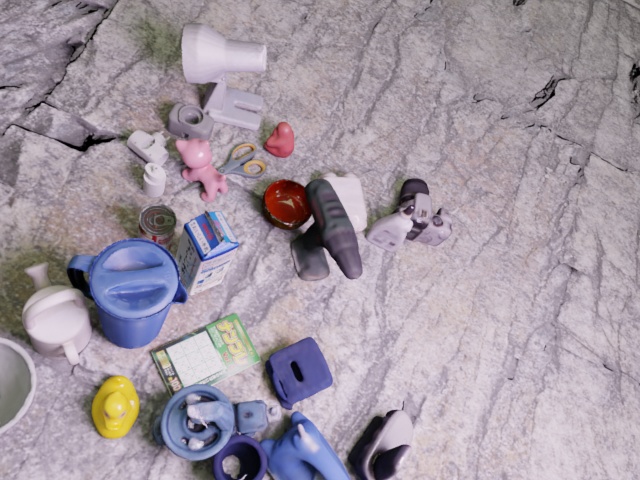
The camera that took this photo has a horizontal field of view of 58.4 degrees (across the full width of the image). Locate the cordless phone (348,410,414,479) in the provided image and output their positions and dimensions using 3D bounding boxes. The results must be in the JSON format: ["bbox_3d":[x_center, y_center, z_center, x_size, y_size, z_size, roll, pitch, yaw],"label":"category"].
[{"bbox_3d":[0.139,0.376,1.038,0.094,0.185,0.148,37,59,0],"label":"cordless phone"}]

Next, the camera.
[{"bbox_3d":[0.238,-0.074,1.338,0.143,0.100,0.137,15,61,-13],"label":"camera"}]

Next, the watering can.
[{"bbox_3d":[-0.439,0.121,0.944,0.173,0.194,0.101,42,59,3],"label":"watering can"}]

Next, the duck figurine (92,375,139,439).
[{"bbox_3d":[-0.344,0.278,0.966,0.078,0.086,0.104,6,64,-17],"label":"duck figurine"}]

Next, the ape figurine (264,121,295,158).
[{"bbox_3d":[-0.087,-0.235,1.302,0.078,0.092,0.076,-24,75,-28],"label":"ape figurine"}]

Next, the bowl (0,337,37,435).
[{"bbox_3d":[-0.542,0.242,0.917,0.168,0.074,0.167,8,63,-16],"label":"bowl"}]

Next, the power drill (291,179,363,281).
[{"bbox_3d":[0.011,0.004,1.155,0.076,0.208,0.229,-9,69,-23],"label":"power drill"}]

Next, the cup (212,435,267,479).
[{"bbox_3d":[-0.144,0.399,0.976,0.092,0.095,0.118,10,63,-15],"label":"cup"}]

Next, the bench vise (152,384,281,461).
[{"bbox_3d":[-0.166,0.283,0.951,0.208,0.219,0.121,-19,73,-26],"label":"bench vise"}]

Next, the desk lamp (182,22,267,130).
[{"bbox_3d":[-0.205,-0.361,1.247,0.203,0.213,0.118,10,62,-15],"label":"desk lamp"}]

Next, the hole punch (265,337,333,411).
[{"bbox_3d":[-0.041,0.253,1.086,0.101,0.091,0.108,-19,73,-26],"label":"hole punch"}]

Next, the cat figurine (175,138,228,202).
[{"bbox_3d":[-0.243,-0.158,1.193,0.128,0.117,0.067,44,59,4],"label":"cat figurine"}]

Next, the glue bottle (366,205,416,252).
[{"bbox_3d":[0.166,-0.033,1.250,0.078,0.173,0.037,28,59,-5],"label":"glue bottle"}]

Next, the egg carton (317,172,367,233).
[{"bbox_3d":[0.046,-0.084,1.291,0.107,0.069,0.150,-1,66,-21],"label":"egg carton"}]

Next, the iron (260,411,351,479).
[{"bbox_3d":[0.017,0.422,0.997,0.119,0.141,0.258,-37,82,-30],"label":"iron"}]
